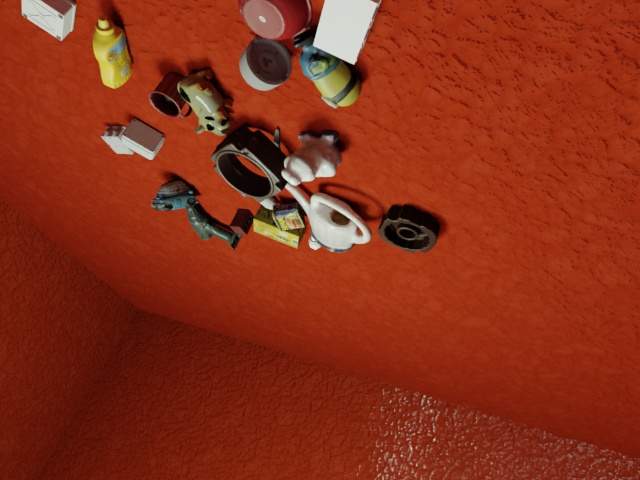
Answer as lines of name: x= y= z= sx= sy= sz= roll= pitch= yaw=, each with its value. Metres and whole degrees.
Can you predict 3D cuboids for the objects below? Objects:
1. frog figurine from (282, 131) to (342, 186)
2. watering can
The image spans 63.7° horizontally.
frog figurine: x=-0.022 y=-0.190 z=1.301 sx=0.138 sy=0.162 sz=0.120 roll=16 pitch=153 yaw=15
watering can: x=0.005 y=-0.079 z=1.563 sx=0.350 sy=0.105 sz=0.219 roll=31 pitch=155 yaw=16
